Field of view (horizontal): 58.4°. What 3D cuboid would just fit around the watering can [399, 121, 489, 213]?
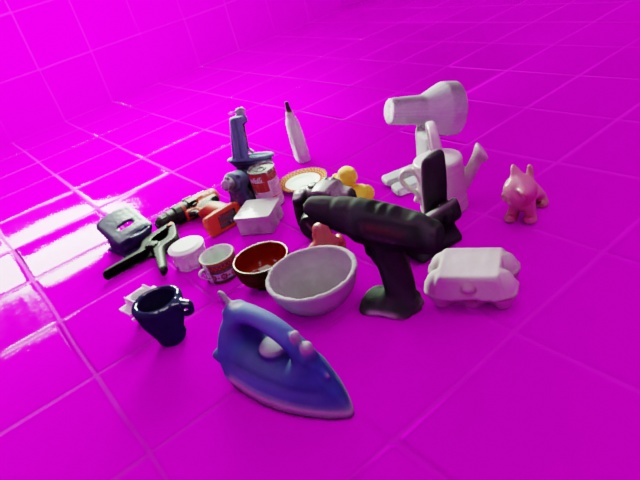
[{"bbox_3d":[0.248,-0.152,1.163,0.173,0.194,0.100,-21,31,-9],"label":"watering can"}]

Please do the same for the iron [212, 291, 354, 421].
[{"bbox_3d":[-0.060,0.160,0.842,0.257,0.142,0.119,16,42,42],"label":"iron"}]

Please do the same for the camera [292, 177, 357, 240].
[{"bbox_3d":[-0.005,-0.069,1.236,0.142,0.101,0.137,3,35,29],"label":"camera"}]

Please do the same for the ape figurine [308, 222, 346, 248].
[{"bbox_3d":[0.010,0.004,1.117,0.078,0.092,0.076,-14,30,3],"label":"ape figurine"}]

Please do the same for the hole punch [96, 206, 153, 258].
[{"bbox_3d":[-0.464,-0.022,1.383,0.100,0.091,0.109,14,41,40],"label":"hole punch"}]

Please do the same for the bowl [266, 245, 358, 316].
[{"bbox_3d":[-0.008,0.083,1.012,0.167,0.075,0.167,-12,30,7],"label":"bowl"}]

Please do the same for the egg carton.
[{"bbox_3d":[0.247,0.063,0.932,0.150,0.069,0.107,-2,33,23],"label":"egg carton"}]

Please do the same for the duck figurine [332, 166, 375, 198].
[{"bbox_3d":[0.072,-0.128,1.313,0.104,0.086,0.078,9,38,35],"label":"duck figurine"}]

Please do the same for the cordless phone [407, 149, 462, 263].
[{"bbox_3d":[0.188,-0.066,1.058,0.148,0.185,0.093,-33,35,-27],"label":"cordless phone"}]

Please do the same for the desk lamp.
[{"bbox_3d":[0.232,-0.236,1.291,0.203,0.214,0.117,-22,31,-10],"label":"desk lamp"}]

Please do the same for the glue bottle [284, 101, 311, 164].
[{"bbox_3d":[-0.071,-0.301,1.579,0.037,0.173,0.078,-22,31,-10],"label":"glue bottle"}]

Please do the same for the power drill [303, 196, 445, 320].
[{"bbox_3d":[0.092,0.024,0.930,0.228,0.209,0.076,3,35,29],"label":"power drill"}]

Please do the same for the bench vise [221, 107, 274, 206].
[{"bbox_3d":[-0.184,-0.207,1.430,0.121,0.220,0.207,-10,31,10],"label":"bench vise"}]

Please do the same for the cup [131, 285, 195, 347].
[{"bbox_3d":[-0.263,0.141,1.015,0.117,0.095,0.092,-3,33,21],"label":"cup"}]

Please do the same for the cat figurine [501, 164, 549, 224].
[{"bbox_3d":[0.384,-0.095,1.083,0.067,0.118,0.128,8,37,34],"label":"cat figurine"}]
